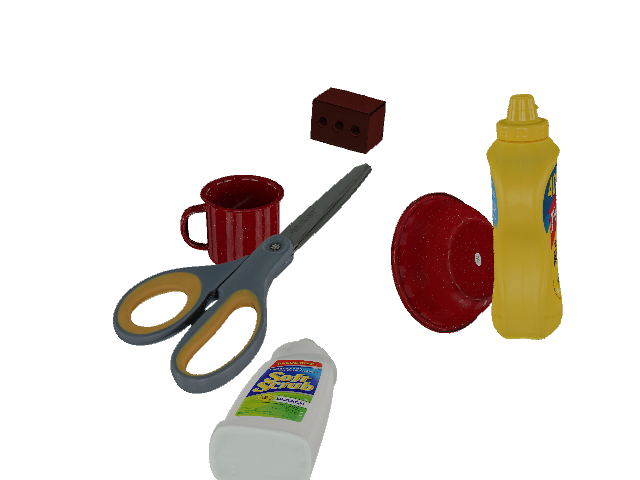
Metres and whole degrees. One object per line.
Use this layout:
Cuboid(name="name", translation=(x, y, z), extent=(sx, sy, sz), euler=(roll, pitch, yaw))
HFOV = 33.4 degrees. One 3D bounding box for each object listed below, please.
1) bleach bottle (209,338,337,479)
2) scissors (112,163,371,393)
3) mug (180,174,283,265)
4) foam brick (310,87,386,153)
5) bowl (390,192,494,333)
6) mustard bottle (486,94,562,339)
Cuboid(name="bleach bottle", translation=(-0.040, 0.165, 1.112), extent=(0.102, 0.068, 0.250), euler=(5, 19, 5))
Cuboid(name="scissors", translation=(-0.047, 0.009, 0.625), extent=(0.096, 0.016, 0.201), euler=(11, 44, 18))
Cuboid(name="mug", translation=(-0.099, -0.017, 1.198), extent=(0.117, 0.081, 0.093), euler=(-7, 29, -14))
Cuboid(name="foam brick", translation=(0.033, -0.145, 1.285), extent=(0.078, 0.053, 0.051), euler=(17, 32, 22))
Cuboid(name="bowl", translation=(0.156, 0.023, 1.197), extent=(0.161, 0.162, 0.055), euler=(0, -5, -39))
Cuboid(name="mustard bottle", translation=(0.166, -0.023, 0.868), extent=(0.058, 0.191, 0.096), euler=(0, 17, 17))
